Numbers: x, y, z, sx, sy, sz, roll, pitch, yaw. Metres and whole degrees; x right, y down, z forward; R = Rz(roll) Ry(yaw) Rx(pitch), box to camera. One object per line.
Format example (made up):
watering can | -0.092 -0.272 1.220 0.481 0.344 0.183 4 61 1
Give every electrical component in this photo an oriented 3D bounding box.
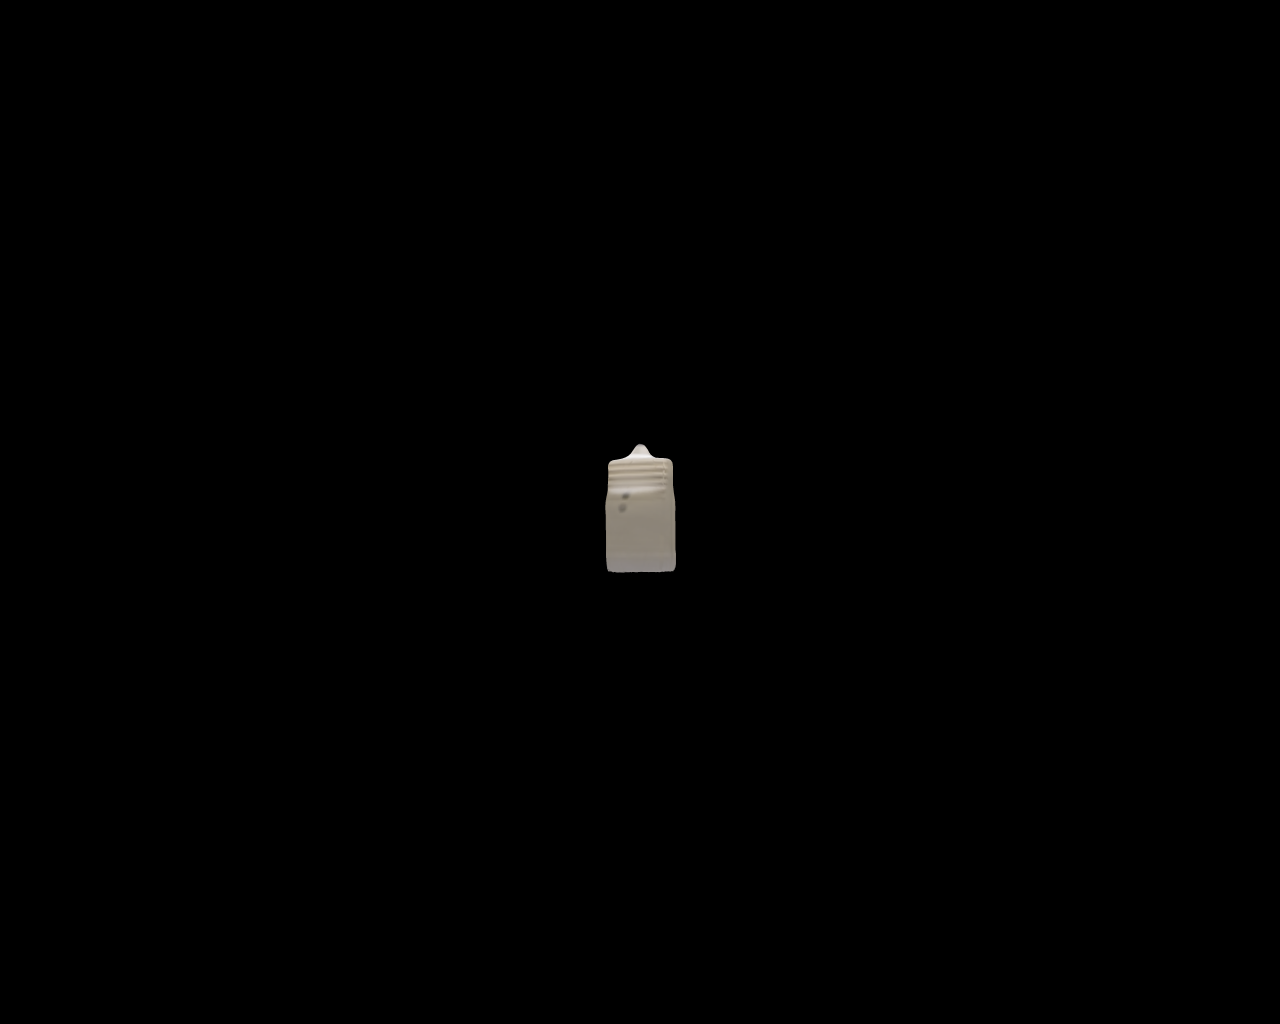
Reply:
electrical component | 0.001 -0.003 0.650 0.043 0.081 0.043 0 -2 0
